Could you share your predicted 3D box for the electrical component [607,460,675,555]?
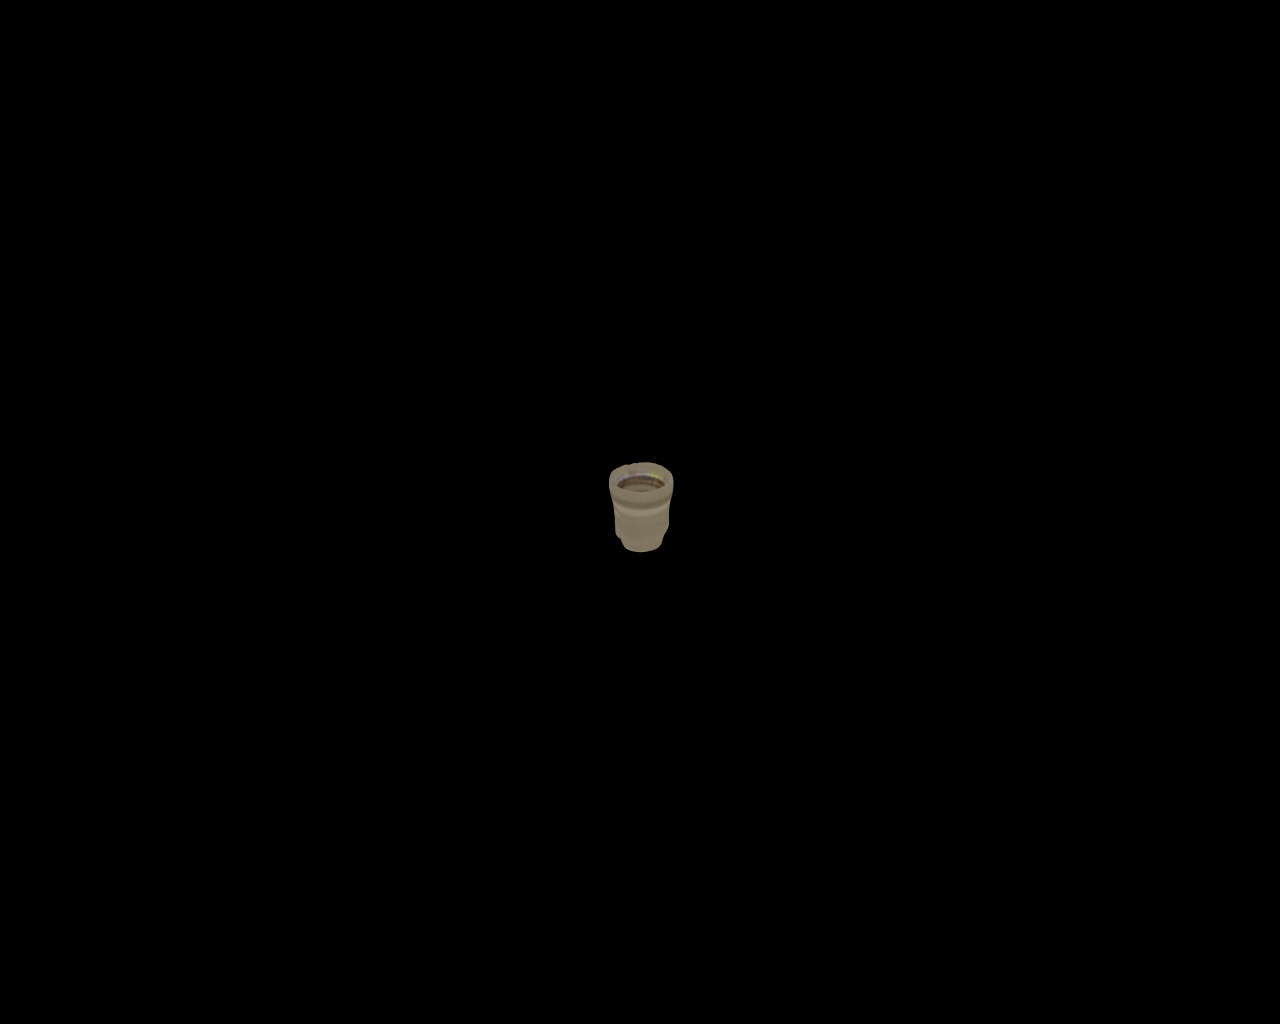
[{"bbox_3d":[0.001,-0.003,0.650,0.040,0.046,0.040,0,31,0],"label":"electrical component"}]
